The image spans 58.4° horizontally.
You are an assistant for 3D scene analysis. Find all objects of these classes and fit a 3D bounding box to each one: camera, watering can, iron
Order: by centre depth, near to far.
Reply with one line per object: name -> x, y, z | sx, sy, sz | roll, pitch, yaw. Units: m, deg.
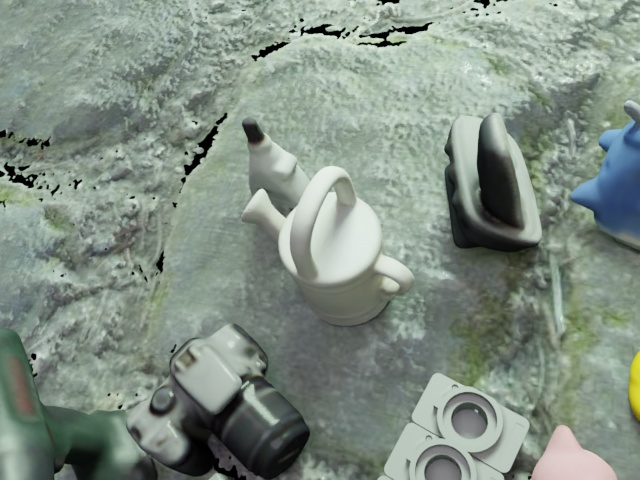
iron -> 0.378, -0.046, 0.520 | 0.257, 0.142, 0.119 | 24, 70, 23
camera -> -0.089, 0.167, 0.538 | 0.136, 0.101, 0.143 | 37, 76, 27
watering can -> 0.004, 0.004, 0.549 | 0.172, 0.194, 0.101 | 2, 63, 14

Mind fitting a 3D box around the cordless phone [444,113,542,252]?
cordless phone -> 0.170, -0.081, 0.561 | 0.094, 0.185, 0.147 | -10, 61, 8

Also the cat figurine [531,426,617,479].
cat figurine -> 0.188, 0.216, 0.439 | 0.067, 0.118, 0.128 | 17, 68, 21

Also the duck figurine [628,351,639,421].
duck figurine -> 0.312, 0.113, 0.483 | 0.077, 0.086, 0.105 | 31, 73, 25

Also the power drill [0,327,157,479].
power drill -> -0.231, 0.187, 0.498 | 0.076, 0.209, 0.229 | -37, 61, -7

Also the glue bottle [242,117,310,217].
glue bottle -> -0.049, -0.073, 0.613 | 0.078, 0.173, 0.037 | 16, 67, 20
